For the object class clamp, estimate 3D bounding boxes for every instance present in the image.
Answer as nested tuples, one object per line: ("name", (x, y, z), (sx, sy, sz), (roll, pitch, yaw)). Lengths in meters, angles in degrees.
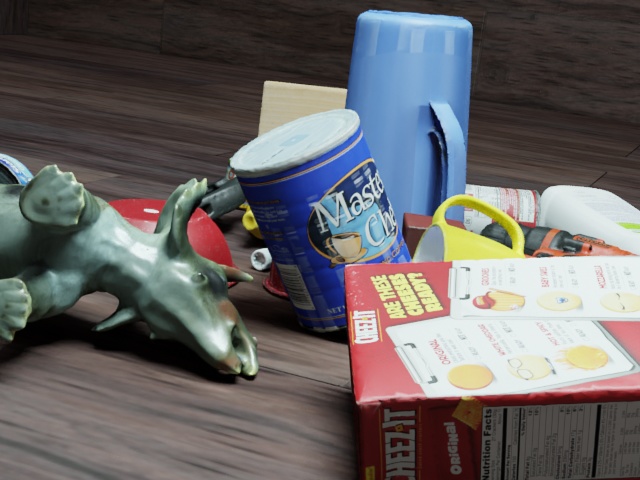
("clamp", (-0.111, -0.044, 1.141), (0.120, 0.039, 0.171), (-25, 4, 32))

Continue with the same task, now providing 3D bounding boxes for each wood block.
("wood block", (0.034, -0.124, 1.206), (0.206, 0.091, 0.090), (13, 9, 41))

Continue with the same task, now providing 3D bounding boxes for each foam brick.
("foam brick", (0.093, 0.022, 0.905), (0.053, 0.078, 0.051), (7, 12, 0))

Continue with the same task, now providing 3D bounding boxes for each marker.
("marker", (-0.026, 0.010, 1.025), (0.020, 0.020, 0.120), (14, 15, 28))

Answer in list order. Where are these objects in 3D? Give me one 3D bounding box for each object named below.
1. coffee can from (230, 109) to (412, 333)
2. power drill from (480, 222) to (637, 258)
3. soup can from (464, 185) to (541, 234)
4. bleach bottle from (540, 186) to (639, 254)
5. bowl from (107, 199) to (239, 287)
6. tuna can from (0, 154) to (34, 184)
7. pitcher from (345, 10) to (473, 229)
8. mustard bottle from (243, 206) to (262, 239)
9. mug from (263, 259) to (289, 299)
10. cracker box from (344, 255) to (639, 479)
("coffee can", (0.005, -0.015, 0.817), (0.103, 0.140, 0.103), (-20, 20, 7))
("power drill", (0.202, 0.024, 0.987), (0.185, 0.057, 0.187), (15, 16, 33))
("soup can", (0.183, -0.025, 1.165), (0.102, 0.068, 0.068), (6, 13, -2))
("bleach bottle", (0.318, 0.005, 1.117), (0.102, 0.068, 0.251), (3, 16, -11))
("bowl", (-0.147, 0.000, 0.935), (0.162, 0.055, 0.162), (5, 13, -1))
("tuna can", (-0.291, -0.034, 0.941), (0.086, 0.086, 0.033), (9, 12, 10))
("pitcher", (0.084, -0.088, 1.001), (0.149, 0.243, 0.144), (10, 14, 21))
("mustard bottle", (-0.017, -0.031, 1.113), (0.096, 0.058, 0.191), (1, 9, 33))
("mug", (-0.006, 0.001, 0.935), (0.093, 0.081, 0.117), (-3, 16, -33))
("cracker box", (0.124, 0.073, 0.619), (0.213, 0.072, 0.164), (-3, 24, 1))
